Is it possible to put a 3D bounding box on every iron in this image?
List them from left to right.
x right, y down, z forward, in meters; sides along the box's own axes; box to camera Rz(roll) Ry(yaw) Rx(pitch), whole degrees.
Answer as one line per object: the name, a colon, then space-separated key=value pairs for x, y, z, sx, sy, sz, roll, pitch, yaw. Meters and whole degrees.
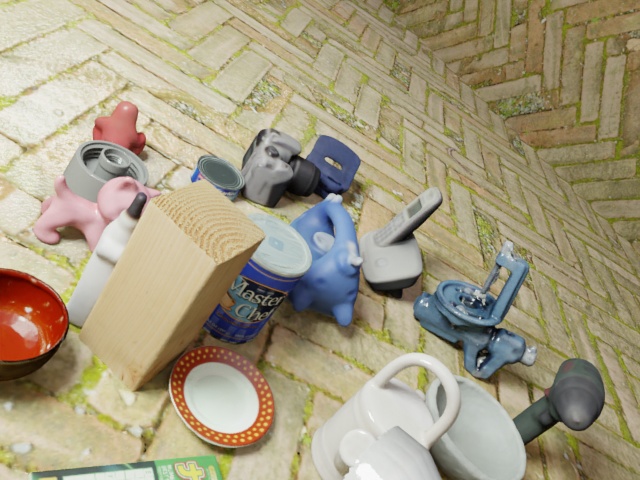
iron: x=0.008 y=0.003 z=0.895 sx=0.119 sy=0.141 sz=0.258 roll=22 pitch=34 yaw=-25

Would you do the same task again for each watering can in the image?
watering can: x=0.078 y=0.207 z=0.641 sx=0.101 sy=0.194 sz=0.173 roll=37 pitch=30 yaw=-1

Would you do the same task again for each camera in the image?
camera: x=-0.064 y=-0.129 z=1.038 sx=0.137 sy=0.100 sz=0.143 roll=24 pitch=33 yaw=-22

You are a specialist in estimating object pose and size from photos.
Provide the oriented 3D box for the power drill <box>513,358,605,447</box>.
power drill: x=0.319 y=0.255 z=0.814 sx=0.075 sy=0.208 sz=0.230 roll=47 pitch=32 yaw=15

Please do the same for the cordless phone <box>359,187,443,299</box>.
cordless phone: x=0.153 y=-0.002 z=1.009 sx=0.094 sy=0.185 sz=0.147 roll=23 pitch=33 yaw=-23

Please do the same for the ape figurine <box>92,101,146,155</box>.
ape figurine: x=-0.296 y=-0.166 z=0.855 sx=0.078 sy=0.092 sz=0.076 roll=30 pitch=31 yaw=-12

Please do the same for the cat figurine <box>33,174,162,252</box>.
cat figurine: x=-0.264 y=-0.043 z=0.697 sx=0.128 sy=0.117 sz=0.067 roll=18 pitch=36 yaw=-30

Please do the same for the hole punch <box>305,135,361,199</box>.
hole punch: x=0.022 y=-0.143 z=1.156 sx=0.109 sy=0.091 sz=0.101 roll=31 pitch=31 yaw=-11

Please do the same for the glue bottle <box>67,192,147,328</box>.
glue bottle: x=-0.220 y=0.015 z=0.609 sx=0.037 sy=0.173 sz=0.078 roll=29 pitch=31 yaw=-15

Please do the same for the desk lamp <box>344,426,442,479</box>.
desk lamp: x=0.065 y=0.296 z=0.489 sx=0.203 sy=0.213 sz=0.118 roll=49 pitch=32 yaw=19

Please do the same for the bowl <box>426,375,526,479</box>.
bowl: x=0.197 y=0.275 z=0.792 sx=0.168 sy=0.074 sz=0.167 roll=27 pitch=32 yaw=-18

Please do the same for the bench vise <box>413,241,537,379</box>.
bench vise: x=0.294 y=0.113 z=0.969 sx=0.208 sy=0.219 sz=0.121 roll=32 pitch=31 yaw=-10
